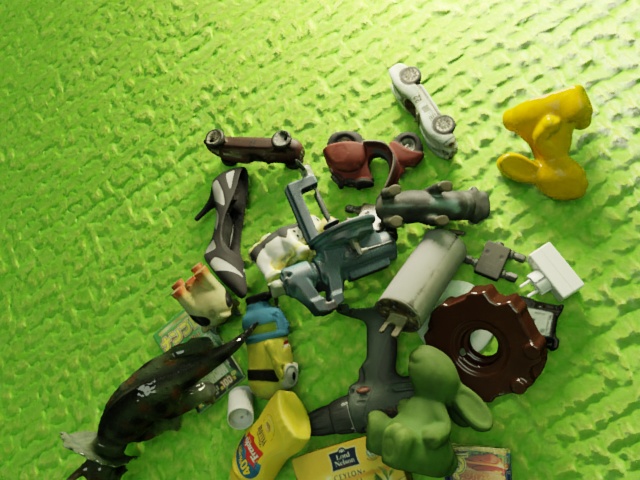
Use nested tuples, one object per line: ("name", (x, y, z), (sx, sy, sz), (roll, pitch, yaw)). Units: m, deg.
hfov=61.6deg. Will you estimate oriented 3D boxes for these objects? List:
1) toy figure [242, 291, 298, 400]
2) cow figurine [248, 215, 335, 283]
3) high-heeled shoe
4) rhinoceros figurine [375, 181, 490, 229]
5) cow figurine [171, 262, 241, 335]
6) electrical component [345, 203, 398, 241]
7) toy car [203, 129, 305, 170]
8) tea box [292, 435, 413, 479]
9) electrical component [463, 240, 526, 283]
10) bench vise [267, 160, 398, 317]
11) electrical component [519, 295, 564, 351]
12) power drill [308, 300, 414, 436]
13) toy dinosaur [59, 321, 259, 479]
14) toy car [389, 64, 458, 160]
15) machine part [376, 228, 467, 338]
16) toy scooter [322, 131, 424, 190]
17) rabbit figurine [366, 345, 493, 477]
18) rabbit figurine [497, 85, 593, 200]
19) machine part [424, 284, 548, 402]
("toy figure", (-0.091, 0.182, 0.927), (0.089, 0.082, 0.180), (-23, 77, 29))
("cow figurine", (-0.047, 0.003, 0.971), (0.167, 0.068, 0.098), (-41, 63, 1))
("high-heeled shoe", (-0.148, -0.021, 0.988), (0.145, 0.086, 0.249), (-40, 59, 9))
("rhinoceros figurine", (0.188, -0.052, 0.892), (0.190, 0.112, 0.073), (-3, 83, 1))
("cow figurine", (-0.191, 0.106, 0.925), (0.085, 0.195, 0.127), (-39, 99, -13))
("electrical component", (0.088, -0.023, 0.951), (0.102, 0.045, 0.078), (6, 49, 15))
("toy car", (-0.127, -0.169, 1.024), (0.202, 0.089, 0.053), (4, 73, 15))
("tea box", (0.052, 0.364, 0.842), (0.170, 0.068, 0.098), (-22, 71, 10))
("electrical component", (0.287, 0.032, 0.889), (0.094, 0.021, 0.063), (22, 82, 21))
("bench vise", (-0.001, -0.005, 0.871), (0.224, 0.129, 0.240), (-23, 79, -2))
("electrical component", (0.314, 0.126, 0.842), (0.119, 0.047, 0.075), (7, 77, 18))
("power drill", (0.070, 0.204, 0.875), (0.232, 0.086, 0.207), (-9, 69, 12))
("toy dinosaur", (-0.280, 0.264, 0.878), (0.131, 0.192, 0.404), (45, 108, 14))
("toy car", (0.185, -0.230, 0.961), (0.056, 0.073, 0.202), (-28, 70, 3))
("machine part", (0.163, 0.061, 0.851), (0.079, 0.079, 0.243), (27, 56, 20))
("toy scooter", (0.092, -0.125, 0.962), (0.184, 0.075, 0.135), (2, 79, 12))
("rabbit figurine", (0.161, 0.240, 0.762), (0.159, 0.121, 0.170), (16, 80, -4))
("rabbit figurine", (0.371, -0.143, 0.869), (0.162, 0.122, 0.173), (-16, 90, 14))
("machine part", (0.246, 0.157, 0.813), (0.180, 0.056, 0.179), (5, 100, 31))
